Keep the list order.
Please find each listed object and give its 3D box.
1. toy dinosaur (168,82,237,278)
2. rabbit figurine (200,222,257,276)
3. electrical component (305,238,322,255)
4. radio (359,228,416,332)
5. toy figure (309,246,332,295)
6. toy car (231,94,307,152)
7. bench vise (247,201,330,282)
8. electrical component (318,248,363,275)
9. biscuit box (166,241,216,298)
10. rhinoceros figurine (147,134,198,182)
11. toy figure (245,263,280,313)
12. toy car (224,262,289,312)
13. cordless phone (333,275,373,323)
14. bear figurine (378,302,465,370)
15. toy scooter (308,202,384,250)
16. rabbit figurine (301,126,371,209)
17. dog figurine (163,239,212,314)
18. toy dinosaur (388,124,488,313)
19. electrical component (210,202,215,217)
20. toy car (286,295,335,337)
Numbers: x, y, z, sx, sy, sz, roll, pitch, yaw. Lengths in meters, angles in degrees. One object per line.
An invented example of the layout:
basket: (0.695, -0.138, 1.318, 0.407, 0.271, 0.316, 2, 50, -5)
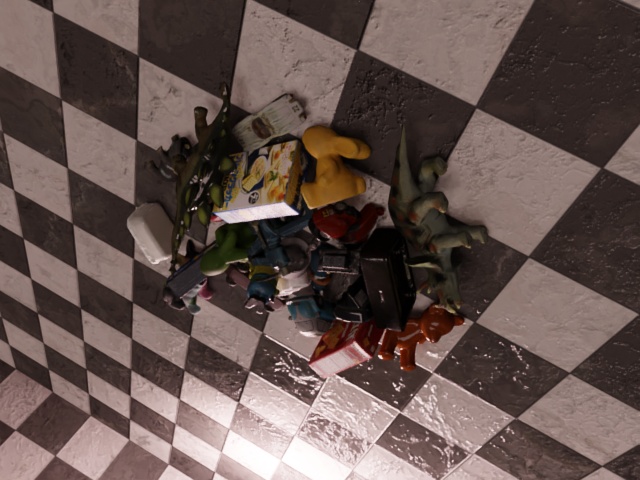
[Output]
toy dinosaur: (-0.280, -0.133, 1.233, 0.105, 0.199, 0.470, 9, 121, -27)
rabbit figurine: (-0.233, 0.031, 1.405, 0.121, 0.170, 0.159, 51, 145, -14)
electrical component: (-0.003, -0.004, 1.331, 0.021, 0.063, 0.094, 39, 134, -3)
radio: (0.165, 0.090, 1.262, 0.073, 0.131, 0.229, 4, 127, 27)
toy figure: (0.004, 0.083, 1.404, 0.058, 0.064, 0.154, -7, 137, -11)
toy car: (-0.114, -0.258, 1.192, 0.202, 0.056, 0.073, -18, 115, 40)
bench vise: (-0.087, -0.030, 1.292, 0.241, 0.129, 0.223, -26, 75, 31)
electrical component: (0.061, 0.053, 1.292, 0.115, 0.134, 0.058, 0, 84, 30)
biscuit box: (-0.341, 0.077, 1.525, 0.203, 0.059, 0.062, -37, 106, 5)
rhinoceros figurine: (-0.359, -0.204, 1.370, 0.190, 0.073, 0.112, -25, 109, 42)
toy figure: (-0.144, 0.106, 1.424, 0.089, 0.180, 0.082, -30, 118, 29)
toy car: (-0.183, 0.131, 1.557, 0.202, 0.053, 0.089, 36, 131, -6)
cordless phone: (0.073, 0.174, 1.373, 0.088, 0.146, 0.184, 47, 132, -2)
bear figurine: (0.255, 0.238, 1.340, 0.120, 0.132, 0.196, 32, 145, -28)
toy scooter: (0.069, -0.043, 1.223, 0.135, 0.075, 0.183, -38, 143, 27)
rabbit figurine: (0.022, -0.166, 1.145, 0.162, 0.122, 0.173, -20, 88, 28)
dog figurine: (-0.414, 0.103, 1.638, 0.192, 0.108, 0.218, 12, 127, 25)
toy dinosaur: (0.216, -0.045, 1.140, 0.192, 0.131, 0.404, -21, 107, 40)
electrical component: (-0.231, -0.110, 1.339, 0.048, 0.119, 0.074, -16, 114, 45)
toy car: (-0.021, 0.211, 1.463, 0.109, 0.103, 0.161, -9, 154, 33)
